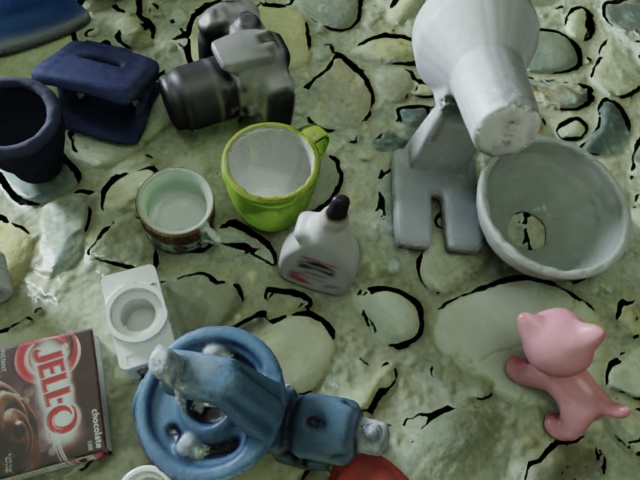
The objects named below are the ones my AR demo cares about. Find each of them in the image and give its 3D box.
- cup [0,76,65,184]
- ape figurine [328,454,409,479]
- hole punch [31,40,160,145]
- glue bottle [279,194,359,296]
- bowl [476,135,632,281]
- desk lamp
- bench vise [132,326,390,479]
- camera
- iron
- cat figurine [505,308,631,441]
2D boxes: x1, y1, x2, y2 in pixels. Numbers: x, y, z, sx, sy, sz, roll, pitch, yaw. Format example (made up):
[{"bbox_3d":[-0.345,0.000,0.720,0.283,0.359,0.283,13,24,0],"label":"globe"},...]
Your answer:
[{"bbox_3d":[-0.305,-0.097,0.564,0.118,0.095,0.091,-2,66,-9],"label":"cup"},{"bbox_3d":[0.042,0.211,0.478,0.078,0.092,0.076,0,66,-8],"label":"ape figurine"},{"bbox_3d":[-0.234,-0.171,0.609,0.108,0.091,0.101,13,65,-2],"label":"hole punch"},{"bbox_3d":[0.005,0.002,0.521,0.078,0.173,0.037,14,65,-1],"label":"glue bottle"},{"bbox_3d":[0.239,-0.024,0.620,0.167,0.075,0.167,3,66,-7],"label":"bowl"},{"bbox_3d":[0.146,-0.119,0.572,0.118,0.213,0.203,3,66,-6],"label":"desk lamp"},{"bbox_3d":[-0.047,0.116,0.437,0.207,0.220,0.121,-4,67,-9],"label":"bench vise"},{"bbox_3d":[-0.109,-0.187,0.629,0.137,0.101,0.143,-22,71,-16],"label":"camera"},{"bbox_3d":[-0.395,-0.282,0.608,0.258,0.141,0.118,-8,67,-11],"label":"iron"},{"bbox_3d":[0.231,0.117,0.533,0.067,0.118,0.127,-32,74,-19],"label":"cat figurine"}]
